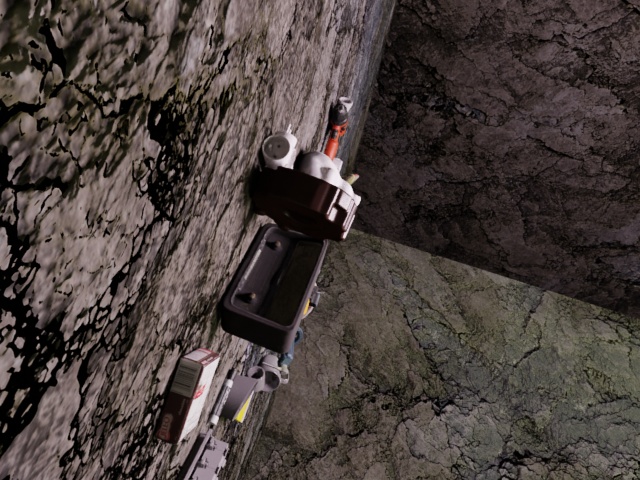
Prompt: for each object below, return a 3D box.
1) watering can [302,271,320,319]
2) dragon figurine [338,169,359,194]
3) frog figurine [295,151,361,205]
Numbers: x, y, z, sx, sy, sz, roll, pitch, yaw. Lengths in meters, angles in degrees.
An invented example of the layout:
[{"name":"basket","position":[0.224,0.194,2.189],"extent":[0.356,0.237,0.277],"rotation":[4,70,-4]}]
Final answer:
[{"name":"watering can","position":[-0.088,0.249,1.812],"extent":[0.348,0.104,0.223],"rotation":[-63,175,-2]},{"name":"dragon figurine","position":[0.005,-0.084,1.677],"extent":[0.416,0.122,0.239],"rotation":[-52,176,-20]},{"name":"frog figurine","position":[0.020,-0.132,1.168],"extent":[0.136,0.159,0.123],"rotation":[69,37,-83]}]
